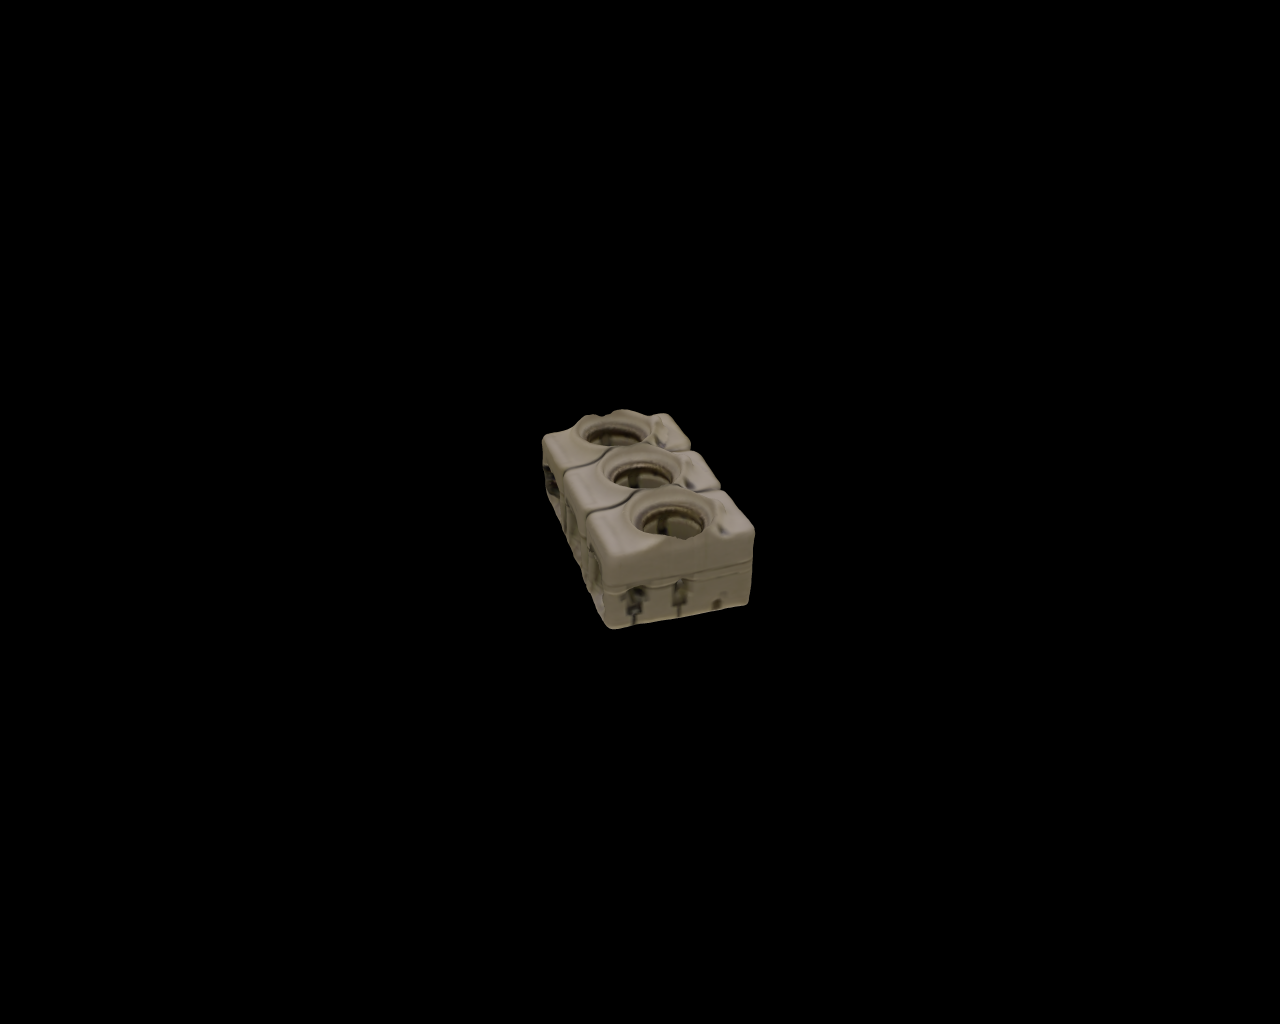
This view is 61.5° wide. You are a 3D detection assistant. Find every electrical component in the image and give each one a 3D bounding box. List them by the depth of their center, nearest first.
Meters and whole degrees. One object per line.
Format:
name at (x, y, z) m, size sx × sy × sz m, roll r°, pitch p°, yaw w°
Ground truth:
electrical component at (0.001, -0.003, 0.650) m, size 0.090 × 0.061 × 0.150 m, roll -10°, pitch 35°, yaw -15°
